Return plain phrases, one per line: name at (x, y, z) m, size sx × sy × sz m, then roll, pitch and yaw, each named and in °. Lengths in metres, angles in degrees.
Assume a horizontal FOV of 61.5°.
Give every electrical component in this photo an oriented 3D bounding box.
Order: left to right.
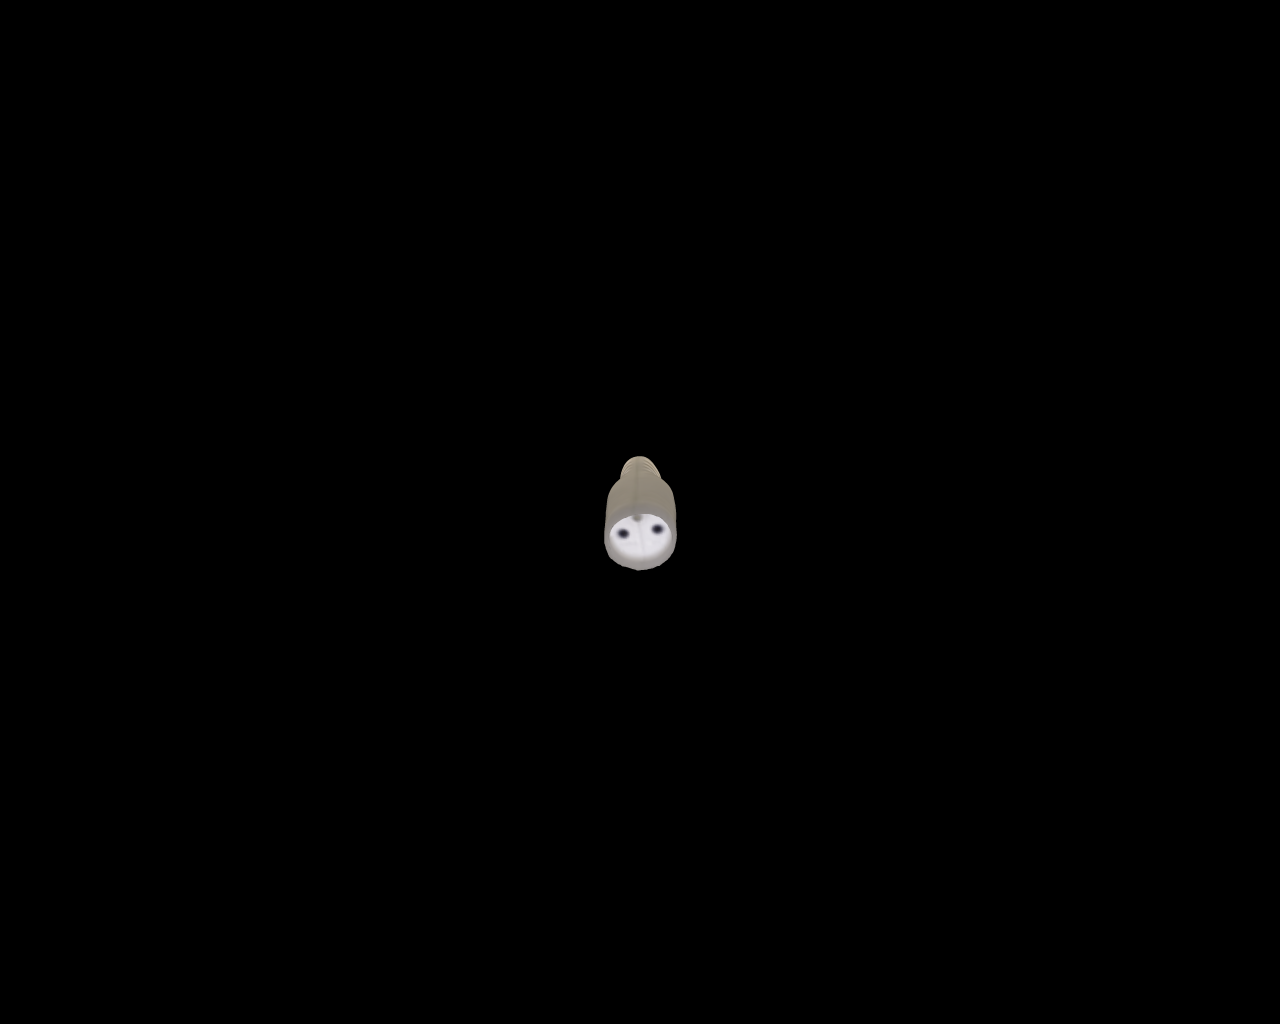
electrical component at (0.001, -0.003, 0.650) m, size 0.043 × 0.043 × 0.081 m, roll 0°, pitch 31°, yaw 0°
